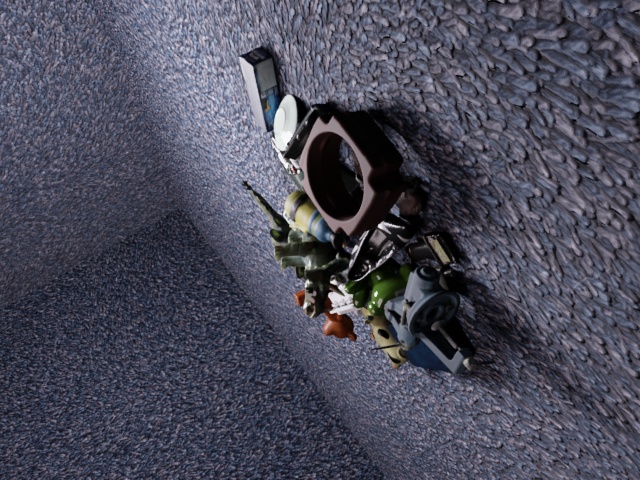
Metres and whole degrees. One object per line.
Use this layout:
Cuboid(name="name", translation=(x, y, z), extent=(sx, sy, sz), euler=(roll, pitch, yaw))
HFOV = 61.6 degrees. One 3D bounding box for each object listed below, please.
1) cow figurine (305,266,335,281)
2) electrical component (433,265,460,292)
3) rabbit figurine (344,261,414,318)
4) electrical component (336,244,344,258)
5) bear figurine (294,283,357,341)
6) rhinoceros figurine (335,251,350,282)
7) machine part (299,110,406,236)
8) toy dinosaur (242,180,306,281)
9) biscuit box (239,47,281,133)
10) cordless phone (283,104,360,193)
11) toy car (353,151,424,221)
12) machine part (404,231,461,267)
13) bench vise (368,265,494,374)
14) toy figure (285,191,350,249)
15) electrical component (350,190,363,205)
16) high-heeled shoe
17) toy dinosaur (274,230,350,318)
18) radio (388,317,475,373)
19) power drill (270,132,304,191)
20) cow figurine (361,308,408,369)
Cuboid(name="cow figurine", translation=(0.001, 0.071, 1.521), extent=(0.098, 0.068, 0.167), euler=(41, -139, -71))
Cuboid(name="electrical component", translation=(0.255, 0.081, 1.087), extent=(0.063, 0.021, 0.094), euler=(58, 161, -4))
Cuboid(name="rabbit figurine", translation=(0.141, 0.104, 1.258), extent=(0.121, 0.159, 0.170), euler=(60, 180, -40))
Cuboid(name="electrical component", translation=(0.020, 0.028, 1.434), extent=(0.045, 0.078, 0.102), euler=(37, -140, -39))
Cuboid(name="bear figurine", translation=(0.024, 0.223, 1.560), extent=(0.120, 0.132, 0.195), euler=(35, 146, 53))
Cuboid(name="rhinoceros figurine", translation=(0.100, 0.082, 1.429), extent=(0.190, 0.073, 0.112), euler=(31, 138, 57))
Cuboid(name="machine part", translation=(0.058, -0.127, 1.017), extent=(0.201, 0.087, 0.201), euler=(57, 146, 22))
Cuboid(name="toy dinosaur", translation=(-0.091, 0.007, 1.654), extent=(0.471, 0.105, 0.198), euler=(50, 179, -4))
Cuboid(name="biscuit box", translation=(-0.138, -0.360, 1.309), extent=(0.063, 0.059, 0.202), euler=(44, 157, 32))
Cuboid(name="cordless phone", translation=(0.027, -0.187, 1.152), extent=(0.184, 0.089, 0.146), euler=(32, 121, -11))
Cuboid(name="toy car", translation=(0.124, -0.115, 1.054), extent=(0.202, 0.053, 0.089), euler=(43, 160, 34))
Cuboid(name="machine part", translation=(0.218, 0.021, 1.060), extent=(0.084, 0.039, 0.139), euler=(51, 161, -7))
Cuboid(name="bench vise", translation=(0.219, 0.179, 1.063), extent=(0.241, 0.129, 0.223), euler=(51, 133, 43))
Cuboid(name="toy figure", translation=(-0.008, -0.054, 1.277), extent=(0.180, 0.082, 0.089), euler=(36, 141, 36))
Cuboid(name="electrical component", translation=(0.089, -0.068, 1.226), extent=(0.119, 0.048, 0.074), euler=(48, 161, 25))
Cuboid(name="high-heeled shoe", translation=(0.116, 0.023, 1.122), extent=(0.086, 0.145, 0.248), euler=(35, 174, 0))
Cuboid(name="toy dinosaur", translation=(-0.002, -0.004, 1.369), extent=(0.131, 0.192, 0.405), euler=(84, -168, -47))
Cuboid(name="radio", translation=(0.256, 0.233, 1.262), extent=(0.131, 0.073, 0.229), euler=(57, 163, -1))
Cuboid(name="power drill", translation=(-0.038, -0.187, 1.311), extent=(0.232, 0.086, 0.207), euler=(57, 158, -5))
Cuboid(name="cow figurine", translation=(0.180, 0.250, 1.470), extent=(0.195, 0.085, 0.127), euler=(54, 168, 17))
